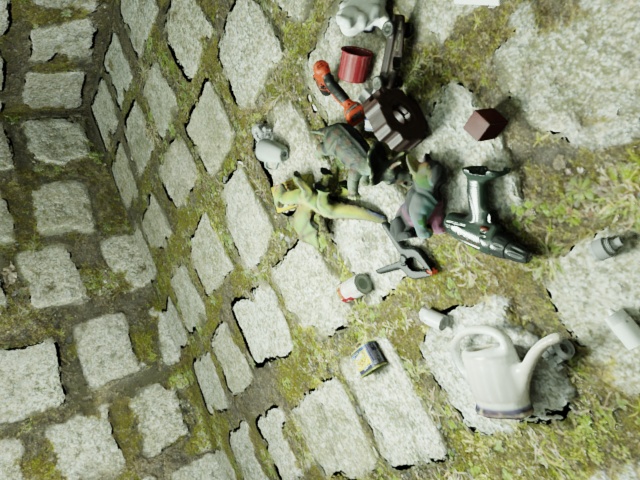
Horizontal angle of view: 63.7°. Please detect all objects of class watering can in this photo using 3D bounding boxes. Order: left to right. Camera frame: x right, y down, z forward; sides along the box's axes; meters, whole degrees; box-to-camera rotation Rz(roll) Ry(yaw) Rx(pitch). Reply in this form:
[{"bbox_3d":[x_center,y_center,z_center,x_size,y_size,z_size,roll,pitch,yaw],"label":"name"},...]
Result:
[{"bbox_3d":[0.436,0.309,1.198,0.104,0.225,0.344,-13,-3,-29],"label":"watering can"}]

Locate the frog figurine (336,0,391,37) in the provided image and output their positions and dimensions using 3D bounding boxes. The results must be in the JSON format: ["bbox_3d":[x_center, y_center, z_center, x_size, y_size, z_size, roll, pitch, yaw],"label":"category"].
[{"bbox_3d":[0.098,-0.599,1.354,0.160,0.120,0.139,-12,35,-39],"label":"frog figurine"}]

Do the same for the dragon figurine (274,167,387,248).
[{"bbox_3d":[0.005,-0.082,1.622,0.414,0.237,0.124,37,39,22],"label":"dragon figurine"}]
